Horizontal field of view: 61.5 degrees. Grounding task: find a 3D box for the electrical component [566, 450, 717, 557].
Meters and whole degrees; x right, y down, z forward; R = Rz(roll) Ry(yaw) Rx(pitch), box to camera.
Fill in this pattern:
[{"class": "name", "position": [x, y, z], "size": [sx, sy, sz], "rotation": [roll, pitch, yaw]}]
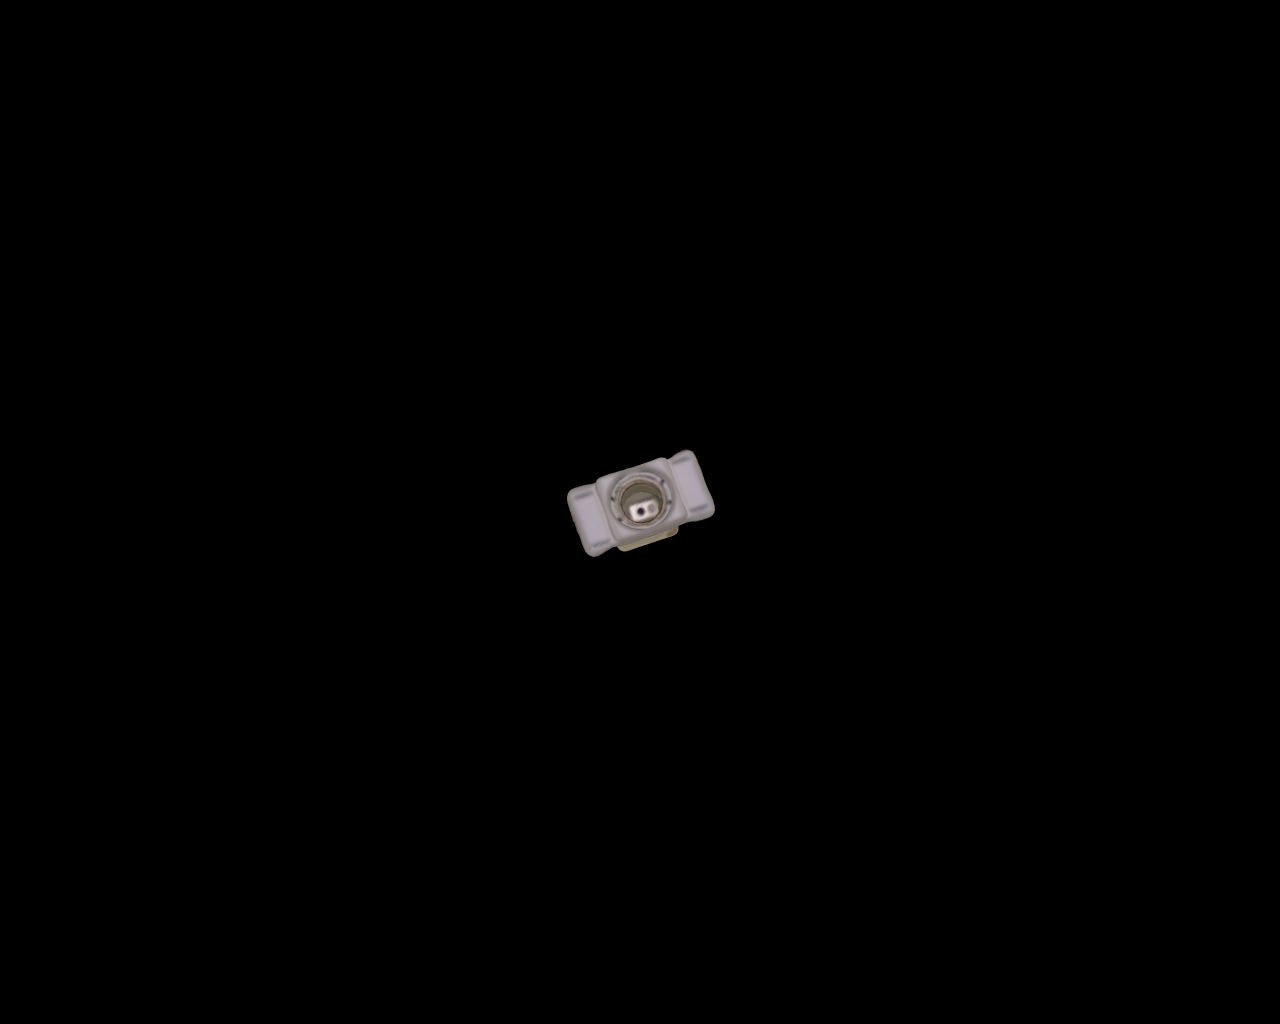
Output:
[{"class": "electrical component", "position": [0.001, -0.003, 0.650], "size": [0.081, 0.042, 0.063], "rotation": [-18, -11, -4]}]
